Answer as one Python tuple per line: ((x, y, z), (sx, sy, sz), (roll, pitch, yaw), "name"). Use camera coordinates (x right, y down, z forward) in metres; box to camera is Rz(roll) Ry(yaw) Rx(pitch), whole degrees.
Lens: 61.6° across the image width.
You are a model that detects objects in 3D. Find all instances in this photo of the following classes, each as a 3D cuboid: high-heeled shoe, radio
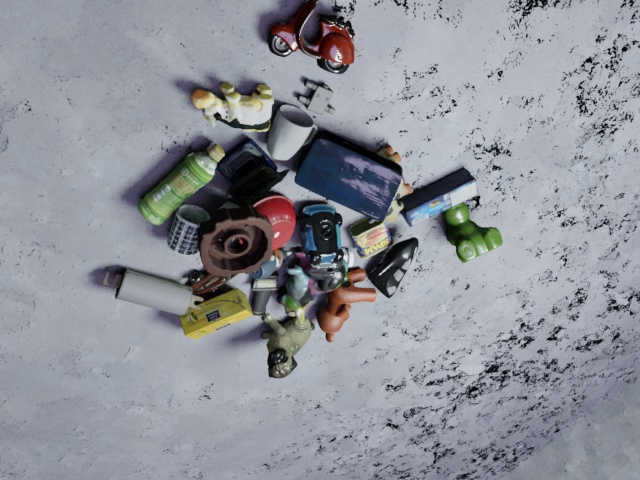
((0.214, 0.076, 1.501), (0.145, 0.086, 0.248), (-43, 162, -9), "high-heeled shoe")
((0.069, -0.148, 1.228), (0.230, 0.073, 0.131), (23, 116, -6), "radio")

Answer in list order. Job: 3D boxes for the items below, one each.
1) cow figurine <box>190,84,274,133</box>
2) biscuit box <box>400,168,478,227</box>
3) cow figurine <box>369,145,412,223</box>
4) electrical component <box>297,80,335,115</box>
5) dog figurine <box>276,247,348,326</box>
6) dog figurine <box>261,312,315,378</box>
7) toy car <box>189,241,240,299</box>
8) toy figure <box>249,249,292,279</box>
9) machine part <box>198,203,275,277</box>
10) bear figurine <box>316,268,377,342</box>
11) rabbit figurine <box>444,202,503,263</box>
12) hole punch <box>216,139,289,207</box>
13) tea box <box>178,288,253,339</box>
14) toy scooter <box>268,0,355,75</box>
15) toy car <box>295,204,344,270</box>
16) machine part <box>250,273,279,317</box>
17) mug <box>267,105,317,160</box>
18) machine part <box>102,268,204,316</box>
((-0.181, -0.266, 1.105), (0.167, 0.068, 0.098), (-3, 133, -16), "cow figurine")
((0.307, -0.110, 1.405), (0.203, 0.063, 0.059), (-26, 132, 1), "biscuit box")
((0.156, -0.122, 1.326), (0.127, 0.086, 0.194), (-24, 127, 2), "cow figurine")
((-0.001, -0.307, 1.164), (0.094, 0.021, 0.063), (16, 119, -29), "electrical component")
((-0.023, 0.132, 1.434), (0.192, 0.108, 0.219), (7, 131, 6), "dog figurine")
((-0.076, 0.299, 1.501), (0.172, 0.191, 0.121), (-14, 130, -12), "dog figurine")
((-0.241, 0.081, 1.363), (0.202, 0.053, 0.089), (-34, 133, 7), "toy car")
((-0.123, 0.053, 1.345), (0.064, 0.154, 0.057), (-17, 99, 26), "toy figure")
((-0.187, 0.003, 1.189), (0.179, 0.056, 0.179), (-13, 132, -15), "machine part")
((0.066, 0.188, 1.515), (0.132, 0.120, 0.195), (-6, 130, -20), "bear figurine")
((0.397, -0.035, 1.454), (0.121, 0.170, 0.159), (-26, 172, 3), "rabbit figurine")
((-0.157, -0.151, 1.201), (0.142, 0.092, 0.115), (-38, 159, 7), "hole punch")
((-0.271, 0.194, 1.404), (0.170, 0.068, 0.098), (-24, 163, 0), "tea box")
((-0.003, -0.410, 1.052), (0.184, 0.075, 0.135), (11, 121, -21), "toy scooter")
((-0.003, -0.004, 1.344), (0.109, 0.161, 0.103), (-7, 173, -22), "toy car")
((-0.155, 0.148, 1.456), (0.084, 0.039, 0.138), (-5, 127, -27), "machine part")
((-0.065, -0.228, 1.175), (0.109, 0.081, 0.107), (-6, 142, -44), "mug")
((-0.404, 0.128, 1.310), (0.243, 0.079, 0.079), (19, 118, -25), "machine part")
